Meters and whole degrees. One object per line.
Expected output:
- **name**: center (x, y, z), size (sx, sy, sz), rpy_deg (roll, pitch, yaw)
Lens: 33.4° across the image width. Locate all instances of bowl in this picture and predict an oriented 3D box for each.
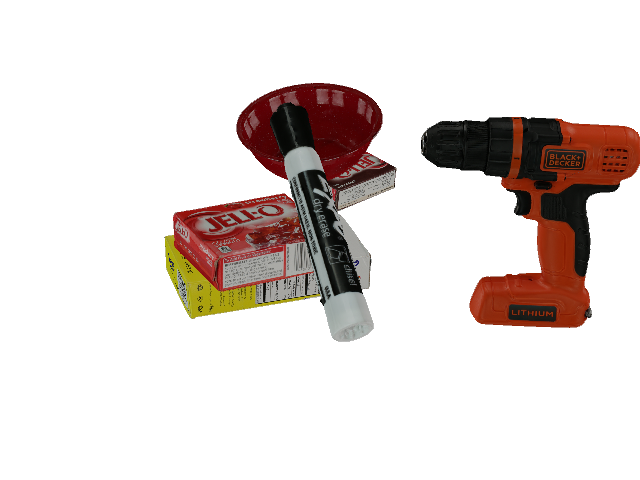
- **bowl**: center (-0.011, -0.111, 1.186), size (0.162, 0.055, 0.162), rpy_deg (-3, 38, 2)

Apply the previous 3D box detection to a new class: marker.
- **marker**: center (-0.001, -0.012, 0.483), size (0.020, 0.121, 0.020), rpy_deg (-13, -27, -7)

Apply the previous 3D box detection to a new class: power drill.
- **power drill**: center (0.175, -0.017, 0.931), size (0.184, 0.188, 0.057), rpy_deg (3, 27, 4)

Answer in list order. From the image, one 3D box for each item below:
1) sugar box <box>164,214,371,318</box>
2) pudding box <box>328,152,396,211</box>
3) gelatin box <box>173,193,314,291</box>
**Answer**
- **sugar box**: center (-0.050, 0.020, 1.004), size (0.176, 0.048, 0.093), rpy_deg (-11, 33, -17)
- **pudding box**: center (0.037, -0.089, 1.500), size (0.113, 0.039, 0.090), rpy_deg (-25, 40, -33)
- **gelatin box**: center (-0.046, -0.001, 0.725), size (0.089, 0.030, 0.073), rpy_deg (-11, 30, -28)
